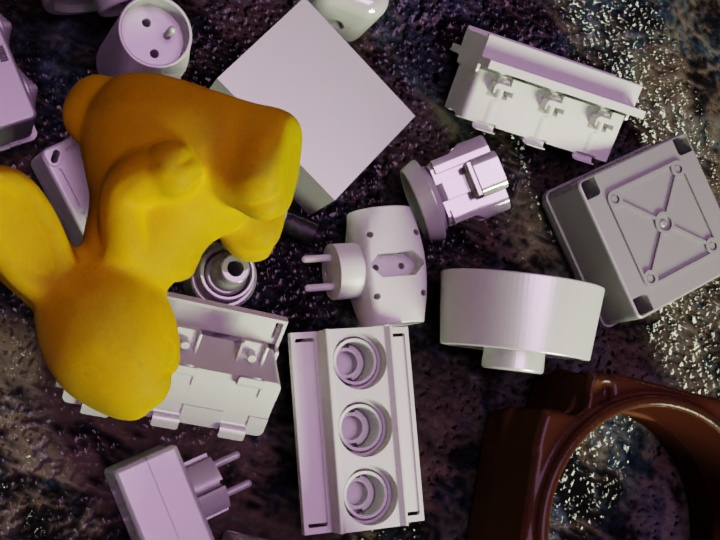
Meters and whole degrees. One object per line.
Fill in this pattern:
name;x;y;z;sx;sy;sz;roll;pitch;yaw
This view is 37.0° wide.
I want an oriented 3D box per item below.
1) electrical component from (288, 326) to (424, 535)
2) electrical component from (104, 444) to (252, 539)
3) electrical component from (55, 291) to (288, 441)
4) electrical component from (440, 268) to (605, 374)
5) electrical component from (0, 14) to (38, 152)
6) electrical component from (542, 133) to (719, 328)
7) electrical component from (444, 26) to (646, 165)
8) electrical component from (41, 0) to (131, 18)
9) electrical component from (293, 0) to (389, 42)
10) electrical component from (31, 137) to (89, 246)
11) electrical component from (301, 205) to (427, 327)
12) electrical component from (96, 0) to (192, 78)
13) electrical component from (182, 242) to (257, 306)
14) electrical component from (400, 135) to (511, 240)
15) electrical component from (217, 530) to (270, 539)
electrical component;-0.007;0.099;0.678;0.079;0.063;0.121;-2;82;-21
electrical component;-0.103;0.134;0.644;0.077;0.047;0.065;-22;90;-23
electrical component;-0.111;0.056;0.637;0.121;0.063;0.078;13;118;-19
electrical component;0.104;0.036;0.709;0.108;0.108;0.060;9;85;-20
electrical component;-0.245;-0.109;0.626;0.100;0.048;0.099;-23;90;-22
electrical component;0.205;-0.029;0.783;0.109;0.056;0.108;-25;91;-23
electrical component;0.127;-0.121;0.759;0.121;0.078;0.063;14;106;-19
electrical component;-0.148;-0.187;0.647;0.108;0.108;0.060;-21;95;-23
electrical component;-0.005;-0.212;0.729;0.054;0.059;0.095;17;76;-18
electrical component;-0.148;-0.038;0.649;0.062;0.061;0.096;-30;101;-23
electrical component;0.000;0.000;0.706;0.079;0.043;0.077;-4;83;-22
electrical component;-0.128;-0.117;0.656;0.043;0.077;0.079;-15;92;-23
electrical component;-0.084;0.004;0.663;0.043;0.062;0.043;3;80;-20
electrical component;0.063;-0.054;0.726;0.057;0.078;0.058;-22;90;-4
electrical component;-0.028;0.197;0.630;0.109;0.109;0.056;18;78;-18
